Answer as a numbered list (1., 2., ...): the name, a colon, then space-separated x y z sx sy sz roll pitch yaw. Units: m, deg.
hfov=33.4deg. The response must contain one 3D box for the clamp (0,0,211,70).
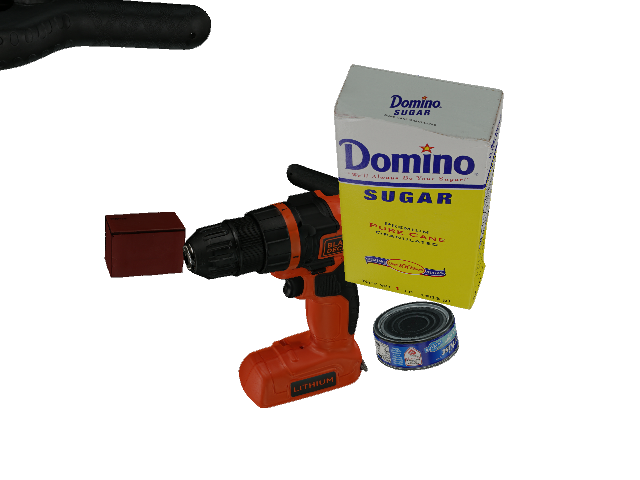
1. clamp: -0.161 -0.132 0.603 0.171 0.039 0.120 -10 31 -27

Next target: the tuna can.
1. tuna can: 0.097 0.096 1.092 0.086 0.034 0.086 -9 24 4

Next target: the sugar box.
1. sugar box: 0.060 -0.028 0.669 0.093 0.048 0.176 12 -32 13

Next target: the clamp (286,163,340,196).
1. clamp: 0.069 -0.044 1.267 0.164 0.036 0.210 -16 52 -29

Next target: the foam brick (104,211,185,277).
1. foam brick: -0.186 0.003 1.124 0.078 0.051 0.053 -3 23 -18

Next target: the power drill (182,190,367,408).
1. power drill: -0.023 0.048 0.857 0.184 0.188 0.057 -12 42 -22
